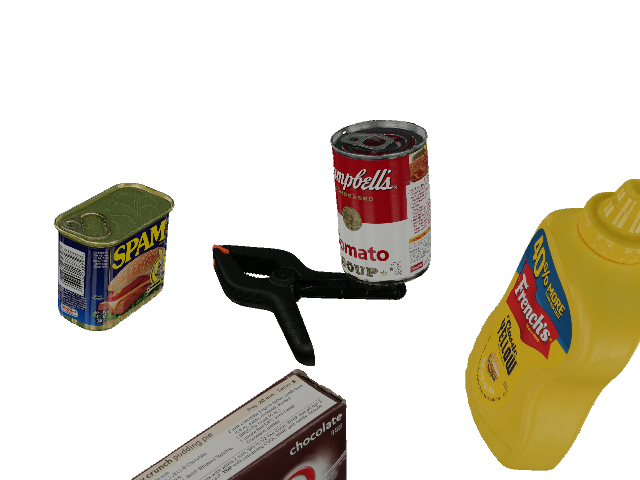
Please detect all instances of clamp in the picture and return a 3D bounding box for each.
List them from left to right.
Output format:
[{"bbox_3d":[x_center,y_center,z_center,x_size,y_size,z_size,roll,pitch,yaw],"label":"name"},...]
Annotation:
[{"bbox_3d":[-0.038,0.055,1.109,0.210,0.036,0.164,19,35,27],"label":"clamp"}]

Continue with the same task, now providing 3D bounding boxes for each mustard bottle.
[{"bbox_3d":[0.137,0.040,0.591,0.058,0.096,0.192,6,-44,-12],"label":"mustard bottle"}]

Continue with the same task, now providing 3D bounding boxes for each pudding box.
[{"bbox_3d":[-0.038,0.125,0.493,0.039,0.090,0.113,30,47,34],"label":"pudding box"}]

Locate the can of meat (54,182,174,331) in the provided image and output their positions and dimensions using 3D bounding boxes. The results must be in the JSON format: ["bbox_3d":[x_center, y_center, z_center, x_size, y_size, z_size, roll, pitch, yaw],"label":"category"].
[{"bbox_3d":[-0.165,0.013,0.855,0.057,0.084,0.101,21,31,21],"label":"can of meat"}]

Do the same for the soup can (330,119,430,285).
[{"bbox_3d":[0.044,-0.028,0.768,0.068,0.102,0.068,-4,27,2],"label":"soup can"}]
